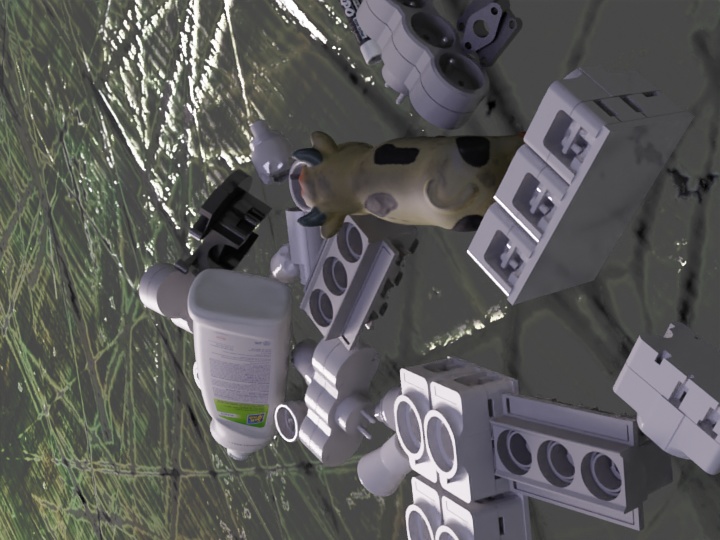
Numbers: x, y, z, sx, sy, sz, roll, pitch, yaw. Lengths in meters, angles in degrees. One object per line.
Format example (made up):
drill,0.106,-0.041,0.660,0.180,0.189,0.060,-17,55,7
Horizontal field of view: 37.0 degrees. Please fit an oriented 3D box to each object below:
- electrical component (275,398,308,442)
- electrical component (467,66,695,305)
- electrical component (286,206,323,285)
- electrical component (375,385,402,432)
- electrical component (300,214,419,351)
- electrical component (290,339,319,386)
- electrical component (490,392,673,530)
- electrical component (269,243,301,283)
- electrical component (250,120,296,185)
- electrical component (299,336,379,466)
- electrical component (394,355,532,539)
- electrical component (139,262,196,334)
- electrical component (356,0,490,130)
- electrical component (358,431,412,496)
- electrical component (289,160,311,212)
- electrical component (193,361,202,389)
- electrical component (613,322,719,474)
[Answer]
electrical component,-0.056,0.149,1.089,0.040,0.046,0.040,20,116,48
electrical component,0.144,-0.058,0.733,0.061,0.089,0.150,50,136,30
electrical component,-0.045,-0.019,1.024,0.043,0.043,0.081,8,108,51
electrical component,0.038,0.125,0.964,0.062,0.043,0.043,-19,86,53
electrical component,0.000,0.000,0.956,0.078,0.063,0.121,51,136,29
electrical component,-0.043,0.094,1.061,0.046,0.040,0.040,38,129,45
electrical component,0.163,0.134,0.791,0.121,0.063,0.078,6,106,51
electrical component,-0.074,-0.003,1.074,0.061,0.035,0.035,-40,69,52
electrical component,-0.087,-0.117,1.047,0.043,0.043,0.062,-49,62,47
electrical component,-0.011,0.131,1.020,0.074,0.052,0.138,38,128,39
electrical component,0.084,0.175,0.886,0.105,0.060,0.186,-165,67,-65
electrical component,-0.161,0.045,1.129,0.074,0.138,0.052,20,77,47
electrical component,0.041,-0.165,0.861,0.138,0.052,0.073,59,140,21
electrical component,0.032,0.175,0.990,0.065,0.044,0.044,-50,62,41
electrical component,-0.032,-0.081,0.985,0.055,0.047,0.055,20,116,48
electrical component,-0.149,0.109,1.178,0.044,0.065,0.044,20,116,48
electrical component,0.220,0.086,0.713,0.089,0.050,0.055,44,131,35
